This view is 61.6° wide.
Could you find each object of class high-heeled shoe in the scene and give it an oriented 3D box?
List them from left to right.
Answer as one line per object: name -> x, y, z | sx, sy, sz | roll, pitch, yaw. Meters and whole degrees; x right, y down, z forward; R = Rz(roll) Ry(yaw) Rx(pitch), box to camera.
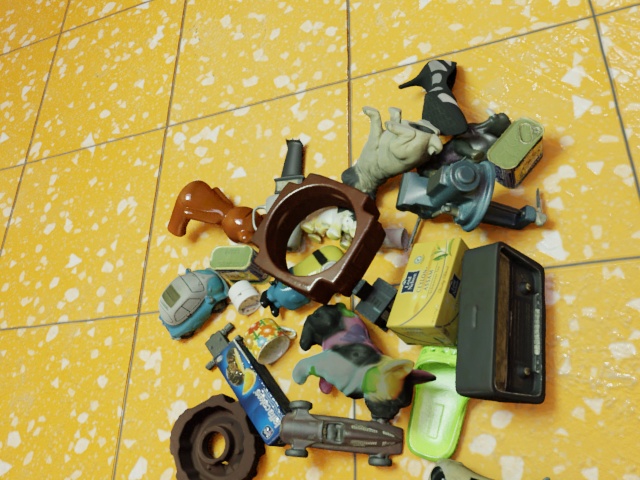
high-heeled shoe -> 0.254, -0.274, 1.026 | 0.145, 0.086, 0.249 | -20, 45, -12

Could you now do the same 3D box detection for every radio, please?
radio -> 0.279, 0.130, 0.818 | 0.073, 0.131, 0.229 | -18, 56, 53

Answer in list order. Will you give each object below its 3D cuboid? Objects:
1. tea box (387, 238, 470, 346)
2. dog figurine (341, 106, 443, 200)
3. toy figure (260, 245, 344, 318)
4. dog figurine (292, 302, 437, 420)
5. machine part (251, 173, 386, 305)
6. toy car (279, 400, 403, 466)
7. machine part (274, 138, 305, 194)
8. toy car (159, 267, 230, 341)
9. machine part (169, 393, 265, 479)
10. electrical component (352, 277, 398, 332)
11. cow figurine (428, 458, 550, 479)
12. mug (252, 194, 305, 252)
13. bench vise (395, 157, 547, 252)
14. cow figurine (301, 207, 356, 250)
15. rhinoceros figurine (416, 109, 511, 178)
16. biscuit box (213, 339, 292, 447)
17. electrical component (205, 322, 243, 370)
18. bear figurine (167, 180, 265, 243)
tea box -> 0.187, 0.085, 0.885 | 0.098, 0.068, 0.169 | -11, 46, 44
dog figurine -> 0.131, -0.134, 1.000 | 0.173, 0.121, 0.190 | 45, 129, 45
toy figure -> -0.028, 0.075, 1.018 | 0.180, 0.082, 0.089 | -28, 61, 13
dog figurine -> 0.076, 0.189, 0.872 | 0.219, 0.108, 0.191 | -9, 54, 36
machine part -> -0.002, -0.003, 0.944 | 0.202, 0.087, 0.201 | 25, 79, 31
toy car -> 0.034, 0.314, 0.872 | 0.202, 0.053, 0.089 | 6, 66, 5
machine part -> -0.062, -0.154, 1.161 | 0.084, 0.039, 0.139 | -9, 66, 30
toy car -> -0.272, 0.121, 1.093 | 0.161, 0.102, 0.109 | -44, 57, -1
machine part -> -0.184, 0.370, 0.969 | 0.179, 0.056, 0.179 | -9, 65, 19
electrical component -> 0.101, 0.105, 0.924 | 0.048, 0.119, 0.075 | 35, 82, 32
cow figurine -> 0.248, 0.375, 0.761 | 0.195, 0.085, 0.127 | 17, 82, 30
mug -> -0.080, -0.032, 1.080 | 0.110, 0.081, 0.107 | -1, 73, -11
bench vise -> 0.258, -0.058, 0.915 | 0.241, 0.223, 0.129 | 15, 65, -4
cow figurine -> 0.051, -0.034, 1.033 | 0.168, 0.068, 0.098 | 13, 67, 37
rhinoceros figurine -> 0.270, -0.166, 1.001 | 0.190, 0.073, 0.112 | -31, 45, 14
biscuit box -> -0.112, 0.275, 0.975 | 0.059, 0.062, 0.203 | -44, 58, 2
electrical component -> -0.199, 0.212, 1.065 | 0.094, 0.021, 0.063 | -45, 58, 1
bear figurine -> -0.210, -0.041, 1.147 | 0.196, 0.131, 0.120 | 31, 44, 3
